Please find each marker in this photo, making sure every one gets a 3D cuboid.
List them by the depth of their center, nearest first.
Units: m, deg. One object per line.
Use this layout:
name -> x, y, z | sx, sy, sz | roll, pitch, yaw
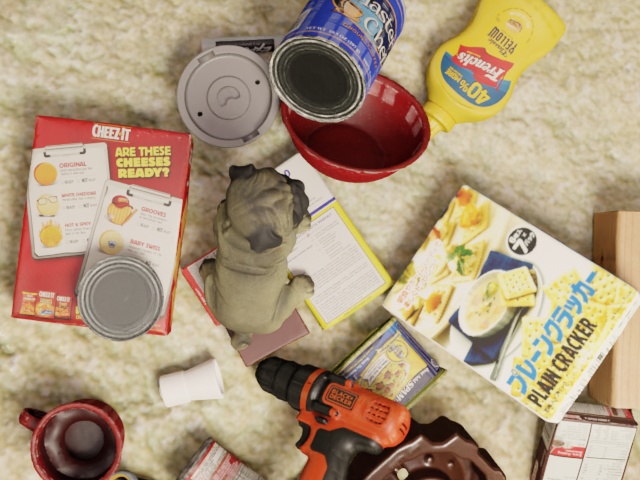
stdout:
marker -> -0.069, -0.214, 1.166 | 0.121, 0.020, 0.020 | -3, 89, -3

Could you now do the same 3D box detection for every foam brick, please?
foam brick -> -0.057, 0.095, 1.147 | 0.078, 0.051, 0.053 | -28, 89, -2

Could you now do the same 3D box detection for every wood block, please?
wood block -> 0.347, 0.074, 1.148 | 0.090, 0.091, 0.206 | 2, 89, -3

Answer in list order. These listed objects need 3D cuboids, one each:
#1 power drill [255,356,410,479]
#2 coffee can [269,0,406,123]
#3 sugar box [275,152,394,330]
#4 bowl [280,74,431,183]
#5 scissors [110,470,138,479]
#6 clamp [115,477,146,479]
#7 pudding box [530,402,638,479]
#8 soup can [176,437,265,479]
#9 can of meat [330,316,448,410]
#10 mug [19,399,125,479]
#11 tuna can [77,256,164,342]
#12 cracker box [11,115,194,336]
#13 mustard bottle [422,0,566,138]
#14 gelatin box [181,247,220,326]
power drill -> -0.023, 0.218, 1.080 | 0.185, 0.057, 0.187 | 17, 68, 33
coffee can -> 0.020, -0.203, 1.097 | 0.103, 0.103, 0.140 | 29, 48, -2
sugar box -> -0.007, 0.001, 1.155 | 0.093, 0.048, 0.176 | -34, 87, -3
bowl -> 0.033, -0.112, 1.129 | 0.162, 0.055, 0.162 | 8, 49, -9
scissors -> -0.214, 0.342, 1.123 | 0.096, 0.016, 0.202 | 15, 95, 9
clamp -> -0.181, 0.325, 1.145 | 0.171, 0.039, 0.120 | 39, 83, 3
pudding box -> 0.284, 0.232, 1.150 | 0.090, 0.039, 0.113 | 6, 116, -4
soup can -> -0.097, 0.267, 1.134 | 0.102, 0.068, 0.068 | 38, 88, -2
can of meat -> 0.071, 0.144, 1.151 | 0.102, 0.057, 0.084 | -42, 90, -3
mug -> -0.260, 0.207, 1.120 | 0.117, 0.081, 0.093 | 24, 88, -3
tuna can -> -0.200, 0.059, 1.077 | 0.086, 0.034, 0.086 | 0, 90, -6
cracker box -> -0.227, -0.014, 1.131 | 0.164, 0.072, 0.214 | 7, 88, -4
mustard bottle -> 0.172, -0.186, 1.159 | 0.096, 0.058, 0.191 | 40, 88, -2
gelatin box -> -0.094, 0.039, 1.157 | 0.089, 0.030, 0.073 | -33, 90, -3
